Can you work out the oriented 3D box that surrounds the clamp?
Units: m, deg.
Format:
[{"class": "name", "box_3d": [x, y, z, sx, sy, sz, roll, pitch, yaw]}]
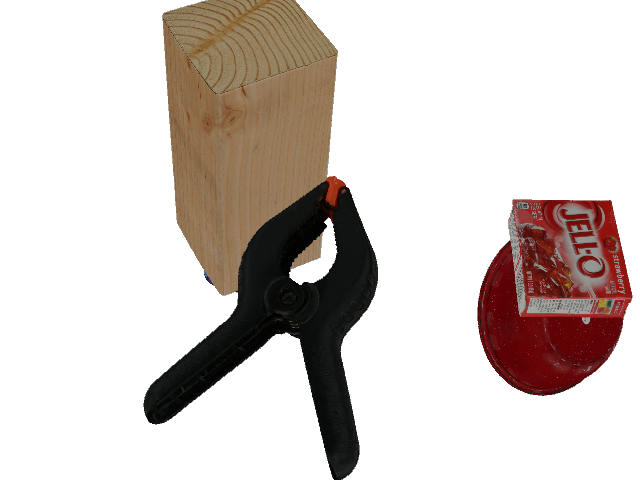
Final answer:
[{"class": "clamp", "box_3d": [-0.008, 0.047, 0.586, 0.120, 0.171, 0.039, 24, -19, 14]}]

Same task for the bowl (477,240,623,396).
[{"class": "bowl", "box_3d": [0.227, 0.068, 0.990, 0.161, 0.162, 0.055, 0, 1, -27]}]

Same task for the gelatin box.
[{"class": "gelatin box", "box_3d": [0.174, 0.011, 0.754, 0.073, 0.089, 0.030, 1, -38, 0]}]

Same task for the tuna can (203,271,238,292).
[{"class": "tuna can", "box_3d": [-0.078, 0.023, 1.104, 0.086, 0.034, 0.086, 5, 21, -2]}]

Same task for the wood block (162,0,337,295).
[{"class": "wood block", "box_3d": [-0.053, -0.068, 0.771, 0.090, 0.090, 0.206, -21, -36, -20]}]
